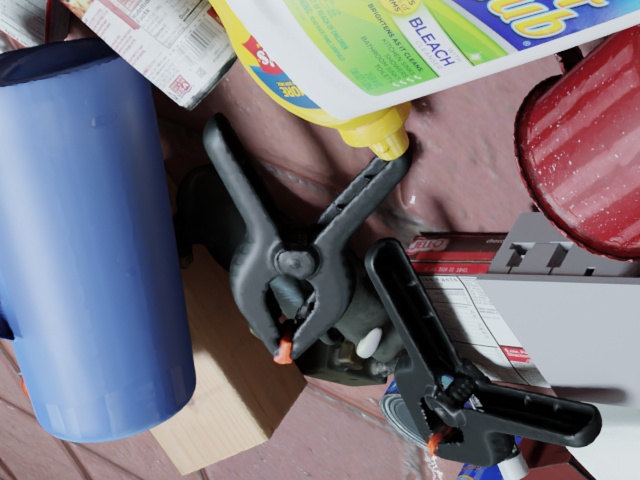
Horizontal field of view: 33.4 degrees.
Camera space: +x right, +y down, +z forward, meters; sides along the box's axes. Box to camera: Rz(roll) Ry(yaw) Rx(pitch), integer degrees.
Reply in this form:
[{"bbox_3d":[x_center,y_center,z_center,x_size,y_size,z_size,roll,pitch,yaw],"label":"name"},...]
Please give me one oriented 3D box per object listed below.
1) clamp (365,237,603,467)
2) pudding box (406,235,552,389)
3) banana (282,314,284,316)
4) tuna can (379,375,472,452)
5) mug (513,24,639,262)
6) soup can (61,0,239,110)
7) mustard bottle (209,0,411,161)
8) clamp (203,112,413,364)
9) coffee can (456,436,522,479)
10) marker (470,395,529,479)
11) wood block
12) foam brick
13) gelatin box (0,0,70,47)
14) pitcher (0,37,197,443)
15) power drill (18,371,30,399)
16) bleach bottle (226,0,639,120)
[{"bbox_3d":[0.095,0.100,0.670,0.165,0.036,0.210,39,158,25],"label":"clamp"},{"bbox_3d":[0.112,0.045,0.672,0.090,0.039,0.113,2,136,47],"label":"pudding box"},{"bbox_3d":[-0.075,0.073,0.927,0.069,0.037,0.198,19,154,-5],"label":"banana"},{"bbox_3d":[0.092,0.135,0.840,0.086,0.033,0.086,27,151,15],"label":"tuna can"},{"bbox_3d":[0.135,-0.059,0.442,0.117,0.093,0.082,65,150,13],"label":"mug"},{"bbox_3d":[-0.089,-0.129,0.584,0.102,0.068,0.069,41,152,-13],"label":"soup can"},{"bbox_3d":[-0.006,-0.114,0.526,0.096,0.058,0.191,-8,132,35],"label":"mustard bottle"},{"bbox_3d":[-0.004,0.001,0.649,0.120,0.039,0.171,3,125,9],"label":"clamp"},{"bbox_3d":[0.138,0.234,0.830,0.103,0.140,0.103,26,151,15],"label":"coffee can"},{"bbox_3d":[0.112,0.109,0.740,0.020,0.020,0.121,-22,92,58],"label":"marker"},{"bbox_3d":[-0.112,0.060,0.802,0.091,0.090,0.206,-28,101,28],"label":"wood block"},{"bbox_3d":[0.181,0.156,0.755,0.051,0.053,0.078,39,153,-9],"label":"foam brick"},{"bbox_3d":[-0.196,-0.166,0.684,0.073,0.030,0.089,33,153,0],"label":"gelatin box"},{"bbox_3d":[-0.160,0.003,0.666,0.149,0.145,0.243,-4,110,12],"label":"pitcher"},{"bbox_3d":[-0.242,0.050,0.938,0.184,0.057,0.188,104,151,-71],"label":"power drill"},{"bbox_3d":[0.086,-0.118,0.381,0.251,0.068,0.102,-13,134,38],"label":"bleach bottle"}]
